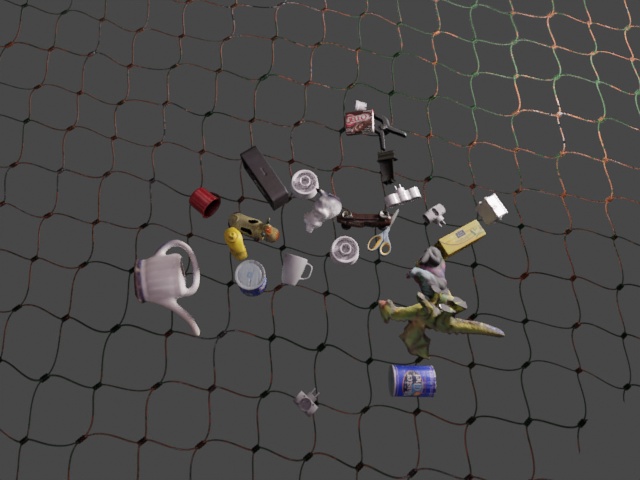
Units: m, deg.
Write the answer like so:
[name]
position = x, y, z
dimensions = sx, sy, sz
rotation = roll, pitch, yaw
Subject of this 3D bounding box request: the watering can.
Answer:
[watering can]
position = -0.526, 0.171, 1.780
dimensions = 0.224, 0.352, 0.102
rotation = -9, -17, -5

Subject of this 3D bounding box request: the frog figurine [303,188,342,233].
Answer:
[frog figurine]
position = 0.006, -0.095, 1.882
dimensions = 0.123, 0.160, 0.137
rotation = 20, -2, 0

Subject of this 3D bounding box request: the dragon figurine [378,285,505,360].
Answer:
[dragon figurine]
position = 0.389, 0.303, 1.763
dimensions = 0.411, 0.239, 0.124
rotation = 31, 24, 7
